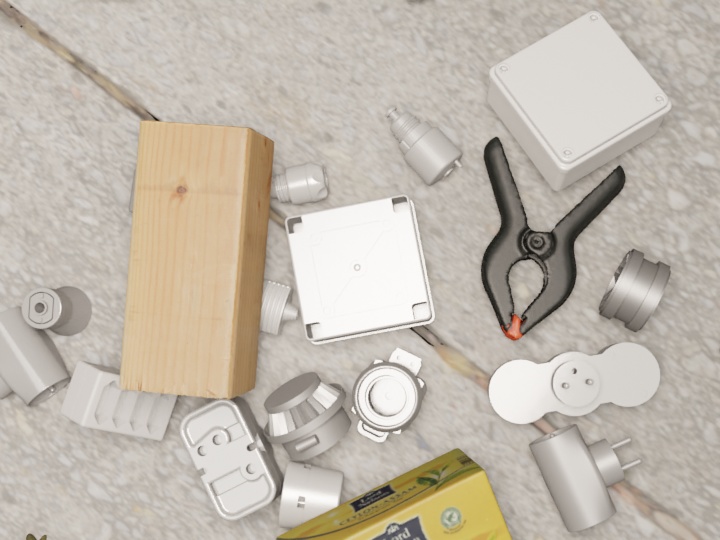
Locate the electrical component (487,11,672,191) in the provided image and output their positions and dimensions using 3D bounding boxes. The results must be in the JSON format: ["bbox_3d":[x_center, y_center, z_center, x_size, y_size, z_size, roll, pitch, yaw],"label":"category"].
[{"bbox_3d":[0.178,-0.139,0.885,0.109,0.056,0.108,-30,72,-9],"label":"electrical component"}]

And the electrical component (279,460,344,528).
[{"bbox_3d":[-0.040,0.189,0.894,0.047,0.055,0.055,8,86,2],"label":"electrical component"}]

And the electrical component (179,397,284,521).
[{"bbox_3d":[-0.105,0.156,0.900,0.054,0.059,0.095,-27,84,2],"label":"electrical component"}]

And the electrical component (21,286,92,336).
[{"bbox_3d":[-0.262,0.034,0.921,0.044,0.065,0.044,0,85,5],"label":"electrical component"}]

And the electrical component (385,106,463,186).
[{"bbox_3d":[0.052,-0.108,0.917,0.040,0.040,0.078,-43,83,1],"label":"electrical component"}]

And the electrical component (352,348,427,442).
[{"bbox_3d":[0.024,0.105,0.894,0.058,0.057,0.078,26,88,7],"label":"electrical component"}]

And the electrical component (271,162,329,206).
[{"bbox_3d":[-0.059,-0.072,0.927,0.061,0.035,0.035,-11,84,7],"label":"electrical component"}]

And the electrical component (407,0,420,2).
[{"bbox_3d":[0.063,-0.258,0.926,0.055,0.045,0.045,-13,84,4],"label":"electrical component"}]

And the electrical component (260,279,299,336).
[{"bbox_3d":[-0.092,0.027,0.917,0.081,0.043,0.043,16,87,6],"label":"electrical component"}]

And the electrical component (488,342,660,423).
[{"bbox_3d":[0.174,0.092,0.873,0.138,0.074,0.052,-10,84,4],"label":"electrical component"}]

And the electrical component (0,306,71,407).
[{"bbox_3d":[-0.304,0.085,0.931,0.079,0.044,0.077,-37,83,1],"label":"electrical component"}]

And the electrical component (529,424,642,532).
[{"bbox_3d":[0.190,0.162,0.880,0.079,0.044,0.077,-24,84,3],"label":"electrical component"}]

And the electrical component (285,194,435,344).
[{"bbox_3d":[0.000,0.000,0.905,0.109,0.056,0.108,-11,85,4],"label":"electrical component"}]

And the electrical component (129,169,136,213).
[{"bbox_3d":[-0.153,-0.043,0.927,0.083,0.047,0.075,7,87,6],"label":"electrical component"}]

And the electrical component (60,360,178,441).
[{"bbox_3d":[-0.213,0.106,0.911,0.076,0.083,0.047,16,86,45],"label":"electrical component"}]
